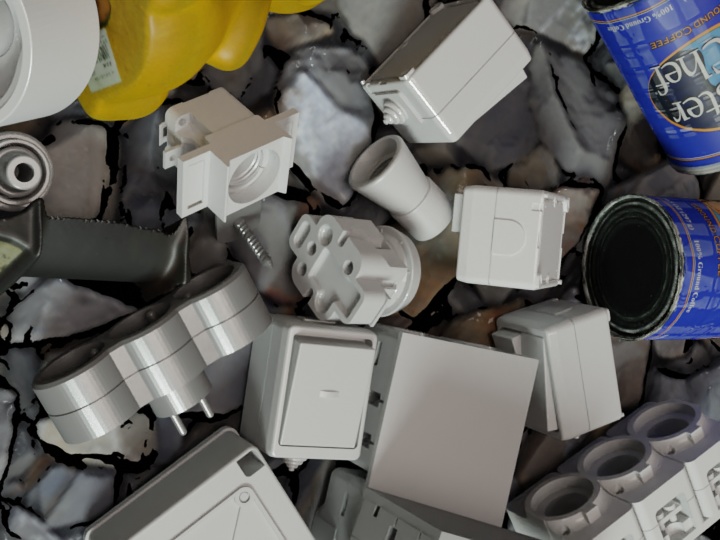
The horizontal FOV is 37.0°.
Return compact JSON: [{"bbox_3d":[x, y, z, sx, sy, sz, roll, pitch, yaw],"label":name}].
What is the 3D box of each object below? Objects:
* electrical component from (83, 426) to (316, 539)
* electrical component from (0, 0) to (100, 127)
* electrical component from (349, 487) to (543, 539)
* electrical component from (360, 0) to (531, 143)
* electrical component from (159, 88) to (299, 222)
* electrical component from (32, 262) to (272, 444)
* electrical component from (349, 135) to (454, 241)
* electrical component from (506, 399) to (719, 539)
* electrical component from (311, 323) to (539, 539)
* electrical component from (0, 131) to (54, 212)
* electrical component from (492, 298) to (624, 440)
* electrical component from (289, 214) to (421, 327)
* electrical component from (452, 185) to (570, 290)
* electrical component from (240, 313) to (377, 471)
[{"bbox_3d":[-0.088,0.170,0.644,0.109,0.056,0.108,-36,110,-19],"label":"electrical component"},{"bbox_3d":[-0.190,-0.119,0.523,0.060,0.108,0.108,-45,120,-59],"label":"electrical component"},{"bbox_3d":[0.074,0.188,0.640,0.150,0.089,0.061,22,85,-28],"label":"electrical component"},{"bbox_3d":[0.052,-0.119,0.681,0.096,0.062,0.061,-48,114,-15],"label":"electrical component"},{"bbox_3d":[-0.077,-0.069,0.613,0.081,0.064,0.042,-28,148,-33],"label":"electrical component"},{"bbox_3d":[-0.110,0.060,0.623,0.138,0.052,0.073,-32,109,-21],"label":"electrical component"},{"bbox_3d":[0.030,-0.049,0.690,0.065,0.044,0.044,42,76,-30],"label":"electrical component"},{"bbox_3d":[0.191,0.159,0.767,0.150,0.089,0.061,-30,108,-21],"label":"electrical component"},{"bbox_3d":[0.037,0.136,0.702,0.105,0.060,0.186,13,90,-28],"label":"electrical component"},{"bbox_3d":[-0.183,-0.052,0.567,0.043,0.062,0.043,-3,97,-27],"label":"electrical component"},{"bbox_3d":[0.136,0.075,0.745,0.061,0.062,0.096,-16,103,-25],"label":"electrical component"},{"bbox_3d":[0.000,0.000,0.665,0.057,0.078,0.058,4,129,-43],"label":"electrical component"},{"bbox_3d":[0.100,-0.022,0.708,0.096,0.061,0.061,-3,99,-69],"label":"electrical component"},{"bbox_3d":[-0.032,0.078,0.660,0.062,0.061,0.096,7,92,-28],"label":"electrical component"}]
